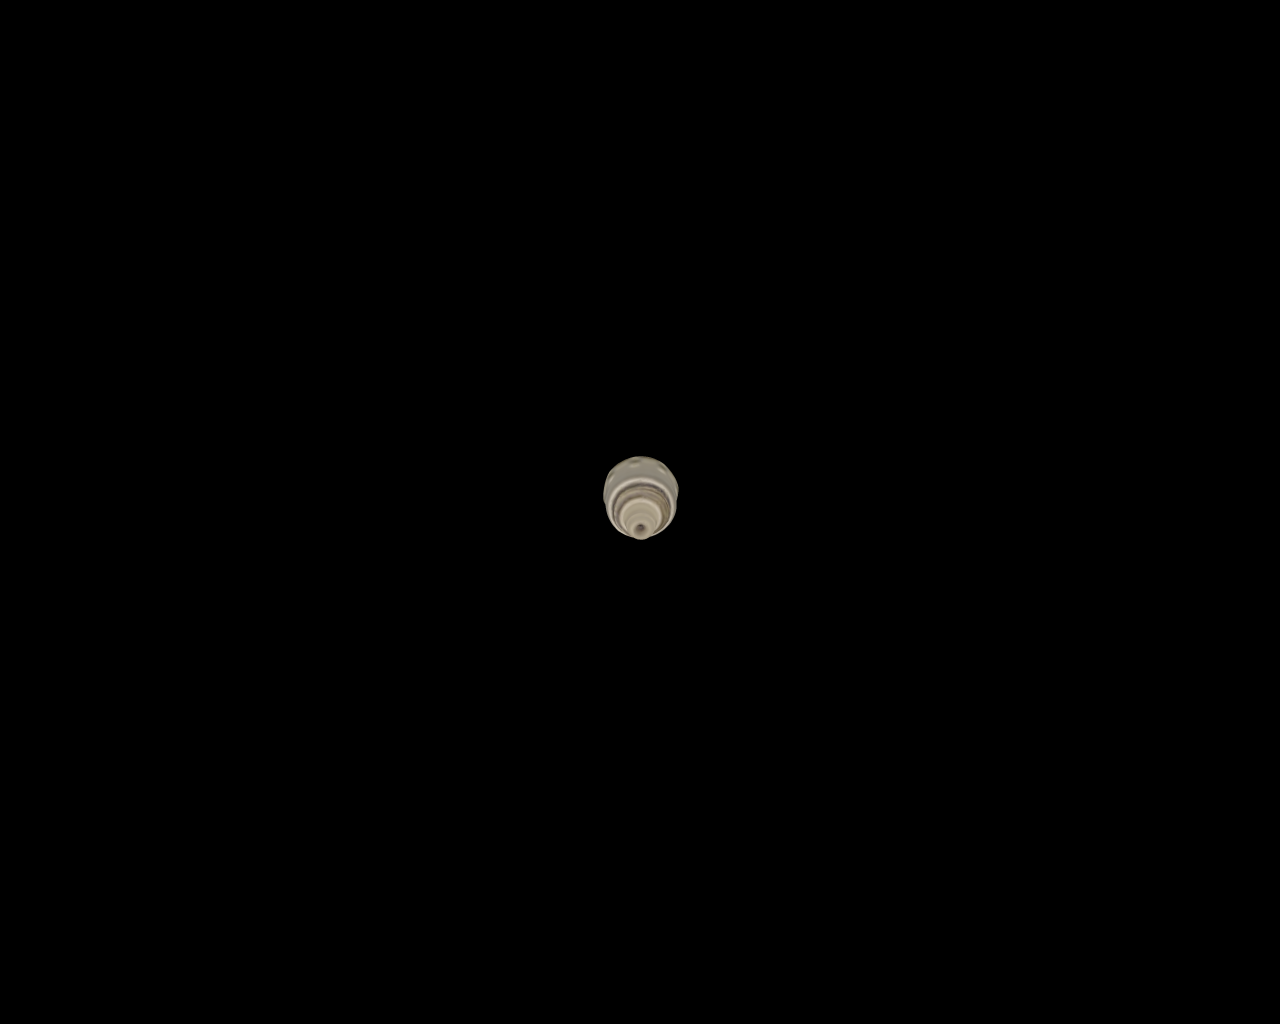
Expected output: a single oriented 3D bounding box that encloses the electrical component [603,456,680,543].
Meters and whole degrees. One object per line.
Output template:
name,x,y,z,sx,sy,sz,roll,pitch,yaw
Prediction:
electrical component,0.001,-0.003,0.650,0.048,0.048,0.062,0,25,0
